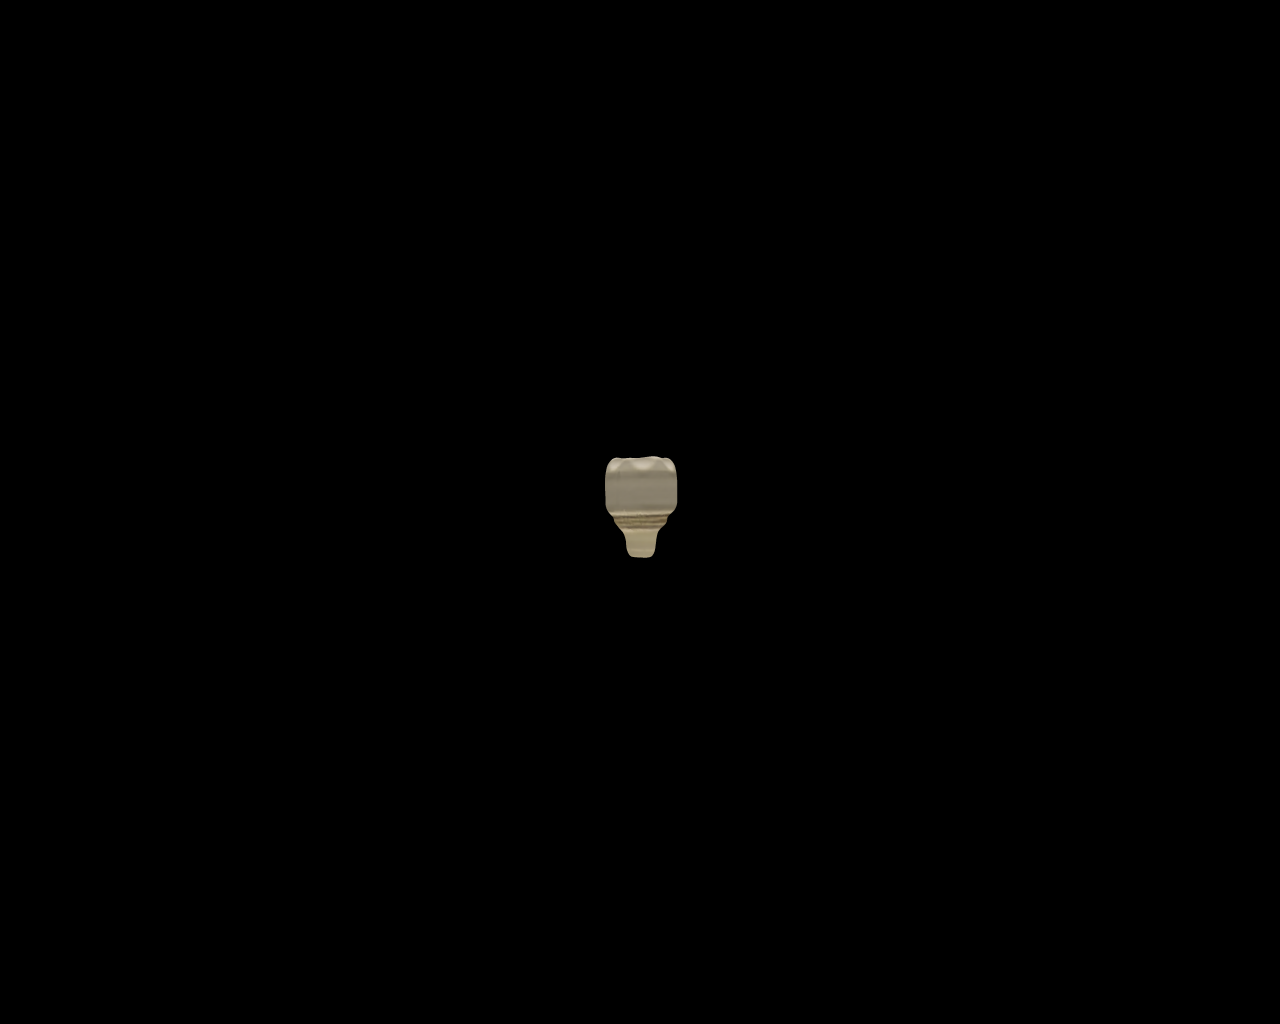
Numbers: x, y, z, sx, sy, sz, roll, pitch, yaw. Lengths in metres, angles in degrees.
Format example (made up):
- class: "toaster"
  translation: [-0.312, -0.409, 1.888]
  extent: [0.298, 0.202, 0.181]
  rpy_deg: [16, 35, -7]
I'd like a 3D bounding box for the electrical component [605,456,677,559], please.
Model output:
- class: "electrical component"
  translation: [0.001, -0.003, 0.650]
  extent: [0.043, 0.062, 0.043]
  rpy_deg: [0, 0, 0]
